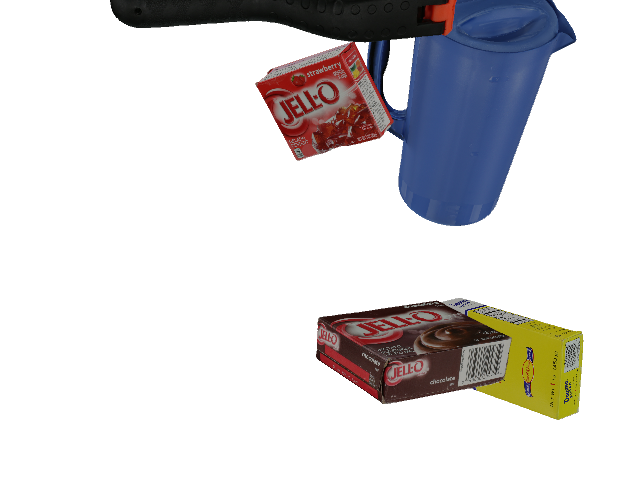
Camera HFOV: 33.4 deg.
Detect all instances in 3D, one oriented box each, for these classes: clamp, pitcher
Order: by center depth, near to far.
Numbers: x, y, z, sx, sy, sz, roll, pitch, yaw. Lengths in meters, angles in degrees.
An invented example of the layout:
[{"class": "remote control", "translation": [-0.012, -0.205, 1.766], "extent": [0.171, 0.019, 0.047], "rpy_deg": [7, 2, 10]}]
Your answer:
[{"class": "clamp", "translation": [-0.019, -0.128, 0.547], "extent": [0.172, 0.039, 0.120], "rpy_deg": [13, 42, 15]}, {"class": "pitcher", "translation": [0.134, -0.134, 1.054], "extent": [0.144, 0.243, 0.149], "rpy_deg": [-30, 57, -31]}]

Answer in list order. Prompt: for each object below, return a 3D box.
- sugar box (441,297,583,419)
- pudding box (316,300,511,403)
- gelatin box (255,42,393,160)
[{"class": "sugar box", "translation": [0.207, 0.129, 1.193], "extent": [0.048, 0.093, 0.177], "rpy_deg": [-10, 16, -43]}, {"class": "pudding box", "translation": [0.066, 0.078, 0.774], "extent": [0.113, 0.039, 0.090], "rpy_deg": [-3, 18, -31]}, {"class": "gelatin box", "translation": [0.002, -0.108, 0.840], "extent": [0.089, 0.073, 0.030], "rpy_deg": [-11, 27, 37]}]
